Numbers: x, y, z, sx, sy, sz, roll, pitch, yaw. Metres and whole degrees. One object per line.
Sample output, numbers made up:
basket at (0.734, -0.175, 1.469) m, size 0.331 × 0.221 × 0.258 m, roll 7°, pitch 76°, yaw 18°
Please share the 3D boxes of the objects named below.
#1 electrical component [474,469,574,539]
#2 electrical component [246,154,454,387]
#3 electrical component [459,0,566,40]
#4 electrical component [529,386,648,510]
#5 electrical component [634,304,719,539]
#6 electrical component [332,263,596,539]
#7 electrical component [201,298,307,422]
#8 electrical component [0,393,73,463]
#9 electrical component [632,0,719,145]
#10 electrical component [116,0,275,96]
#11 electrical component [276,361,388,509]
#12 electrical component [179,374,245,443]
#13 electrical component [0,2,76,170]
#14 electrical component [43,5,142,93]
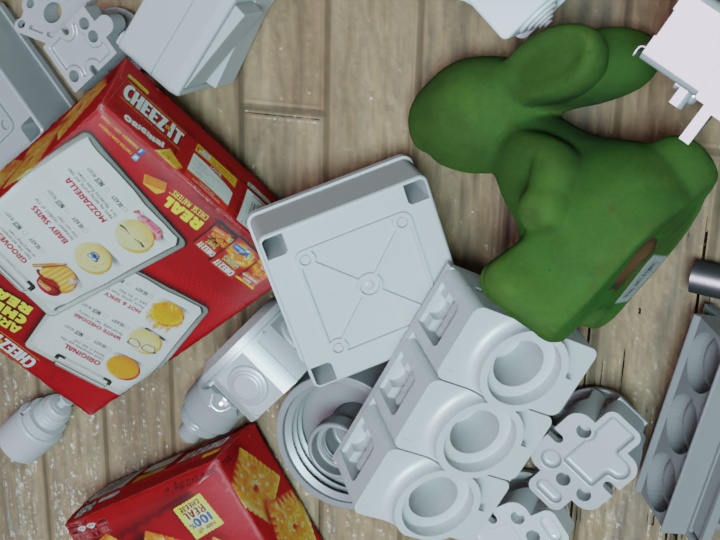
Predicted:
electrical component at (0.105, 0.167, 0.707) m, size 0.078 × 0.057 × 0.058 m, roll -31°, pitch 93°, yaw 28°
electrical component at (0.000, 0.000, 0.662) m, size 0.109 × 0.056 × 0.108 m, roll -21°, pitch 113°, yaw -4°
electrical component at (0.089, -0.189, 0.602) m, size 0.099 × 0.048 × 0.100 m, roll 49°, pitch 118°, yaw 2°
electrical component at (0.145, 0.107, 0.670) m, size 0.058 × 0.057 × 0.078 m, roll 44°, pitch 118°, yaw 4°
electrical component at (0.214, 0.093, 0.629) m, size 0.063 × 0.078 × 0.121 m, roll 7°, pitch 112°, yaw -11°
electrical component at (0.062, 0.085, 0.649) m, size 0.089 × 0.061 × 0.150 m, roll 21°, pitch 110°, yaw -25°
electrical component at (-0.065, 0.060, 0.731) m, size 0.051 × 0.080 × 0.080 m, roll 45°, pitch 118°, yaw -2°
electrical component at (-0.253, 0.121, 0.851) m, size 0.078 × 0.040 × 0.040 m, roll -39°, pitch 89°, yaw 28°
electrical component at (0.186, -0.114, 0.545) m, size 0.063 × 0.121 × 0.078 m, roll 38°, pitch 117°, yaw 11°
electrical component at (-0.096, -0.163, 0.680) m, size 0.061 × 0.062 × 0.096 m, roll 41°, pitch 117°, yaw 6°
electrical component at (-0.006, 0.111, 0.733) m, size 0.108 × 0.060 × 0.108 m, roll 7°, pitch 109°, yaw 21°
electrical component at (-0.109, 0.102, 0.783) m, size 0.043 × 0.043 × 0.062 m, roll 44°, pitch 119°, yaw 4°
electrical component at (-0.271, -0.117, 0.772) m, size 0.109 × 0.056 × 0.108 m, roll -35°, pitch 92°, yaw 28°
electrical component at (-0.171, -0.150, 0.720) m, size 0.066 × 0.055 × 0.048 m, roll -35°, pitch 91°, yaw 28°
